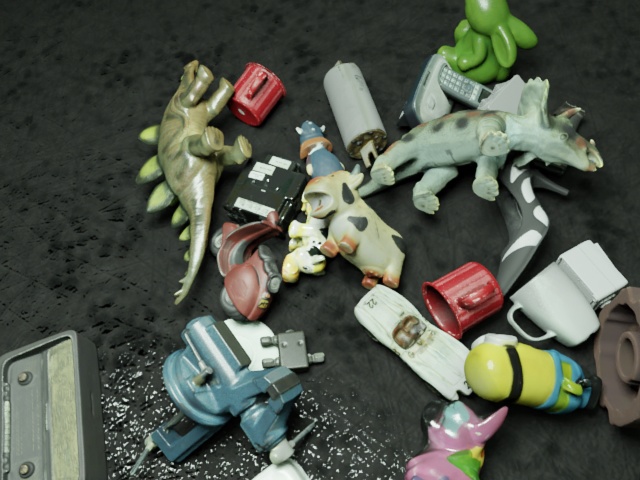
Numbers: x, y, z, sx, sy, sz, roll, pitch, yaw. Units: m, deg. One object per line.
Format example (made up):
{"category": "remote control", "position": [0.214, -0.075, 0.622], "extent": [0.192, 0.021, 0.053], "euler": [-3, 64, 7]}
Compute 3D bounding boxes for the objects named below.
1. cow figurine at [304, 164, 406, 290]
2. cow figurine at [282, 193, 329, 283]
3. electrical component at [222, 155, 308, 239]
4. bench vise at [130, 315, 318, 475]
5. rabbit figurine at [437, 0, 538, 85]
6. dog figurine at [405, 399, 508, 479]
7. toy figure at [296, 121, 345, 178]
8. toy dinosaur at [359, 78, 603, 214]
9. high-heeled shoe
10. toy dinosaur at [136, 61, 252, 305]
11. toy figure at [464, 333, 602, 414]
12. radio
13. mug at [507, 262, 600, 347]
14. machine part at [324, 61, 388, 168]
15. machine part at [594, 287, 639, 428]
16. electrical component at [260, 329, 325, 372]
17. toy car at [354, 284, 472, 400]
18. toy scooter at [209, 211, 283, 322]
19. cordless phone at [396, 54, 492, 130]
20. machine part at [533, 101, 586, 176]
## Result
{"category": "cow figurine", "position": [0.055, -0.025, 0.811], "extent": [0.085, 0.194, 0.127], "euler": [-20, 37, 50]}
{"category": "cow figurine", "position": [-0.002, -0.001, 0.865], "extent": [0.098, 0.068, 0.167], "euler": [15, 67, 4]}
{"category": "electrical component", "position": [-0.084, -0.082, 0.922], "extent": [0.115, 0.058, 0.134], "euler": [22, 67, 16]}
{"category": "bench vise", "position": [-0.144, 0.232, 0.729], "extent": [0.240, 0.129, 0.223], "euler": [-43, 87, 17]}
{"category": "rabbit figurine", "position": [0.290, -0.357, 0.949], "extent": [0.121, 0.170, 0.159], "euler": [-43, 64, -13]}
{"category": "dog figurine", "position": [0.173, 0.306, 0.655], "extent": [0.219, 0.108, 0.192], "euler": [-42, 64, -17]}
{"category": "toy figure", "position": [-0.002, -0.145, 0.944], "extent": [0.058, 0.064, 0.154], "euler": [-43, 52, 28]}
{"category": "toy dinosaur", "position": [0.213, -0.146, 0.850], "extent": [0.405, 0.131, 0.192], "euler": [-3, 36, 35]}
{"category": "high-heeled shoe", "position": [0.283, -0.036, 0.835], "extent": [0.145, 0.086, 0.249], "euler": [27, 65, 24]}
{"category": "toy dinosaur", "position": [-0.217, -0.130, 0.912], "extent": [0.199, 0.105, 0.471], "euler": [-29, 55, 29]}
{"category": "toy figure", "position": [0.273, 0.178, 0.690], "extent": [0.180, 0.082, 0.089], "euler": [23, 36, -10]}
{"category": "radio", "position": [-0.391, 0.259, 0.777], "extent": [0.131, 0.073, 0.230], "euler": [-17, 61, -1]}
{"category": "mug", "position": [0.327, 0.102, 0.754], "extent": [0.109, 0.080, 0.107], "euler": [-36, 71, -15]}
{"category": "machine part", "position": [0.062, -0.234, 0.970], "extent": [0.079, 0.079, 0.243], "euler": [-15, 61, 0]}
{"category": "machine part", "position": [0.400, 0.148, 0.669], "extent": [0.056, 0.179, 0.179], "euler": [5, 63, 9]}
{"category": "electrical component", "position": [-0.041, 0.164, 0.800], "extent": [0.094, 0.021, 0.063], "euler": [-4, 56, -6]}
{"category": "toy car", "position": [0.138, 0.145, 0.771], "extent": [0.202, 0.056, 0.073], "euler": [39, 73, 24]}
{"category": "toy scooter", "position": [-0.104, 0.029, 0.838], "extent": [0.135, 0.075, 0.184], "euler": [-36, 55, 21]}
{"category": "cordless phone", "position": [0.242, -0.228, 0.948], "extent": [0.184, 0.088, 0.146], "euler": [24, 67, -1]}
{"category": "machine part", "position": [0.403, -0.171, 0.911], "extent": [0.084, 0.039, 0.139], "euler": [21, 69, 27]}
